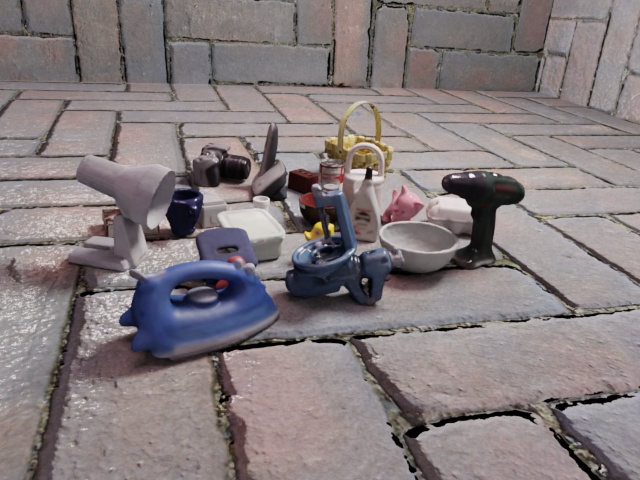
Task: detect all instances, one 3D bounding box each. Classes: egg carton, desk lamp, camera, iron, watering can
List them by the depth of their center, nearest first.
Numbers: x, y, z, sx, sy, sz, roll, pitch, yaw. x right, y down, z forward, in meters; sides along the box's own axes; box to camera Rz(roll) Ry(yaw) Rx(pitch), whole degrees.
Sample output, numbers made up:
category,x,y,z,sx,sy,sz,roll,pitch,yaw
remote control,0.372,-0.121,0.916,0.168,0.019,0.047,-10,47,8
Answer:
category,x,y,z,sx,sy,sz,roll,pitch,yaw
iron,-0.179,0.089,0.905,0.259,0.141,0.118,-11,28,-30
desk lamp,-0.381,-0.053,1.101,0.203,0.214,0.118,7,24,7
watering can,0.107,-0.138,1.391,0.101,0.194,0.172,-3,25,-14
egg carton,0.334,-0.058,1.402,0.150,0.069,0.107,5,24,3
camera,-0.272,-0.214,1.616,0.136,0.101,0.143,8,25,10

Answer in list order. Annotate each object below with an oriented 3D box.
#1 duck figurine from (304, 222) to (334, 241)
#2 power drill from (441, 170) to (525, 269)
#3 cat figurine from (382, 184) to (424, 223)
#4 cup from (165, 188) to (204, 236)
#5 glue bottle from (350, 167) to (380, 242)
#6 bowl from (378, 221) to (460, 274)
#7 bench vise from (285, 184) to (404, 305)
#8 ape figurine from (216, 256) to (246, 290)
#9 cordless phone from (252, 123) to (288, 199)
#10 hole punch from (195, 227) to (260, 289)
category,x,y,z,sx,sy,sz,roll,pitch,yaw
duck figurine,0.011,0.004,1.191,0.105,0.086,0.077,-2,25,-12
power drill,0.334,-0.050,1.213,0.230,0.208,0.075,-12,29,-32
cat figurine,0.199,-0.081,1.372,0.067,0.118,0.127,-3,25,-15
cup,-0.296,-0.053,1.260,0.092,0.095,0.117,-13,29,-33
glue bottle,0.102,-0.083,1.292,0.078,0.173,0.037,7,24,8
bowl,0.202,0.023,1.192,0.167,0.075,0.167,3,24,-1
bench vise,0.043,0.003,1.036,0.208,0.220,0.121,-5,26,-20
ape figurine,-0.146,0.070,1.013,0.078,0.092,0.076,-7,26,-23
cordless phone,-0.132,-0.209,1.523,0.094,0.185,0.147,-2,25,-13
hole punch,-0.176,0.033,1.091,0.109,0.091,0.100,-8,27,-25
